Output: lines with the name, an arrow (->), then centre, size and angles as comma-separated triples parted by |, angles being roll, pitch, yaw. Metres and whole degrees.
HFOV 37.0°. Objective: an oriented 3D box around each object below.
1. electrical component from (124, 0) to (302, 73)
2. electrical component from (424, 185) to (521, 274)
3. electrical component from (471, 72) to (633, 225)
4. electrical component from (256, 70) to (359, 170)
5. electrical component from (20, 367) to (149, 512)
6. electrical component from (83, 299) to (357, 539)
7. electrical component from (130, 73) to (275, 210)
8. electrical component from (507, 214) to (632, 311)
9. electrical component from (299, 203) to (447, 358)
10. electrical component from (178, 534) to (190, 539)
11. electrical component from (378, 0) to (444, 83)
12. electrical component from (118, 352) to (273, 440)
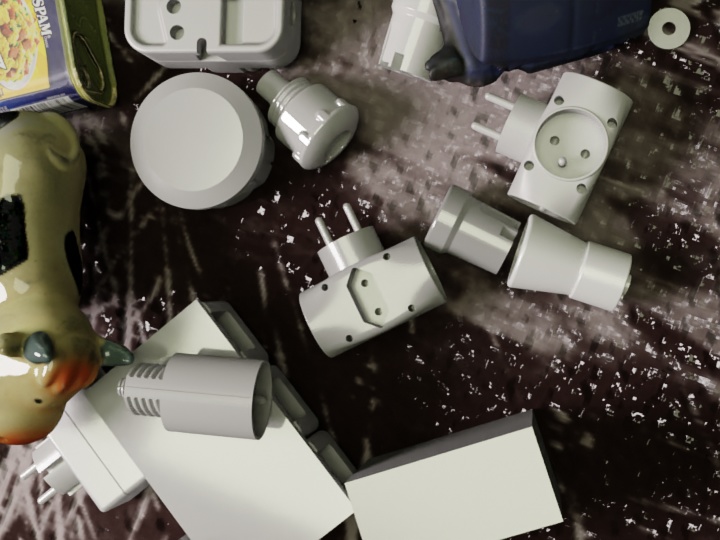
electrical component -> -0.085, -0.151, 0.645 | 0.095, 0.059, 0.053 | 2, 89, 9
electrical component -> 0.066, -0.023, 0.629 | 0.046, 0.040, 0.040 | 26, 93, 4
electrical component -> 0.104, -0.077, 0.620 | 0.079, 0.044, 0.077 | 25, 93, 10
electrical component -> -0.035, -0.094, 0.644 | 0.062, 0.048, 0.048 | 43, 96, 14
electrical component -> -0.174, 0.112, 0.661 | 0.076, 0.047, 0.083 | -39, 83, 4
electrical component -> -0.076, 0.102, 0.638 | 0.089, 0.062, 0.150 | -39, 83, 7
electrical component -> -0.093, -0.075, 0.649 | 0.080, 0.051, 0.080 | 0, 89, 9
electrical component -> 0.123, -0.002, 0.619 | 0.065, 0.044, 0.044 | 18, 92, 4
electrical component -> 0.000, 0.000, 0.637 | 0.077, 0.043, 0.079 | -26, 85, 8
electrical component -> -0.146, 0.224, 0.634 | 0.150, 0.089, 0.061 | -36, 84, 7
electrical component -> 0.034, -0.138, 0.636 | 0.040, 0.040, 0.046 | 20, 97, 9
electrical component -> -0.092, 0.067, 0.586 | 0.081, 0.043, 0.043 | 4, 90, 10
